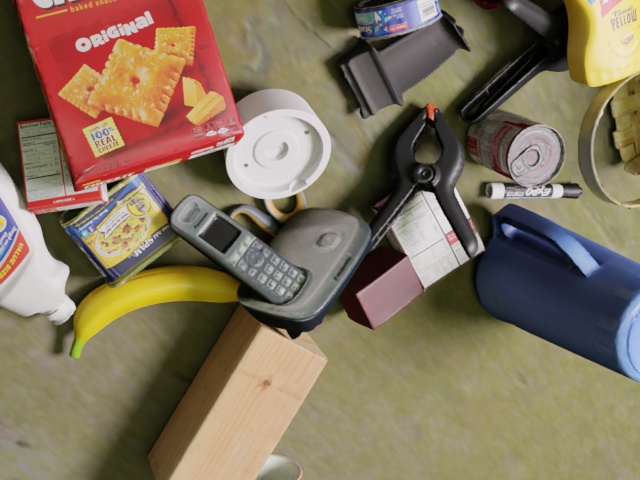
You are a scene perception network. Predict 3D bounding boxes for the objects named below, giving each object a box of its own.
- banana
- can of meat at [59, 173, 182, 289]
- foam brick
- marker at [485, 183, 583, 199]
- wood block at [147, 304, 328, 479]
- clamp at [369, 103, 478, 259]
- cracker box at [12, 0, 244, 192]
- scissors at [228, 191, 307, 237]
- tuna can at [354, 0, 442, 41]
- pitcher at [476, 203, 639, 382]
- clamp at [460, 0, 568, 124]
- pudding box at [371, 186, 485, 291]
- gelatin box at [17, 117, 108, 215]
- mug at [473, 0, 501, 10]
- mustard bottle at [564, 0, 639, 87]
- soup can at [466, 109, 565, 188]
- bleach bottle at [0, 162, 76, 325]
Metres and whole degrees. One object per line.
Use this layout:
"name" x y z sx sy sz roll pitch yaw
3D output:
"banana" -0.174 0.060 1.113 0.197 0.037 0.069 -18 130 -12
"can of meat" -0.197 -0.016 1.067 0.102 0.057 0.084 -38 113 -5
"foam brick" 0.064 0.053 1.173 0.078 0.051 0.053 -35 117 -21
"marker" 0.249 -0.057 1.230 0.121 0.020 0.020 -1 107 -19
"wood block" -0.090 0.183 1.149 0.090 0.090 0.206 29 95 -24
"clamp" 0.121 -0.058 1.133 0.120 0.039 0.171 14 80 6
"cracker box" -0.179 -0.170 0.980 0.164 0.072 0.214 -18 90 -14
"scissors" -0.008 0.001 1.161 0.201 0.016 0.096 27 96 -25
"tuna can" 0.078 -0.232 1.079 0.086 0.086 0.034 -22 111 -12
"pitcher" 0.282 0.056 1.153 0.149 0.243 0.145 8 100 -27
"clamp" 0.243 -0.206 1.151 0.209 0.036 0.165 -17 144 -33
"pudding box" 0.122 -0.014 1.190 0.090 0.039 0.113 -32 111 -6
"gelatin box" -0.245 -0.074 1.020 0.073 0.030 0.089 -9 82 1
"mug" 0.200 -0.303 1.103 0.081 0.093 0.117 -16 89 -19
"mustard bottle" 0.286 -0.258 1.073 0.096 0.058 0.191 -24 119 -17
"soup can" 0.210 -0.101 1.157 0.068 0.102 0.068 -6 108 -18
"bleach bottle" -0.316 -0.020 1.022 0.102 0.068 0.250 -38 117 -5
